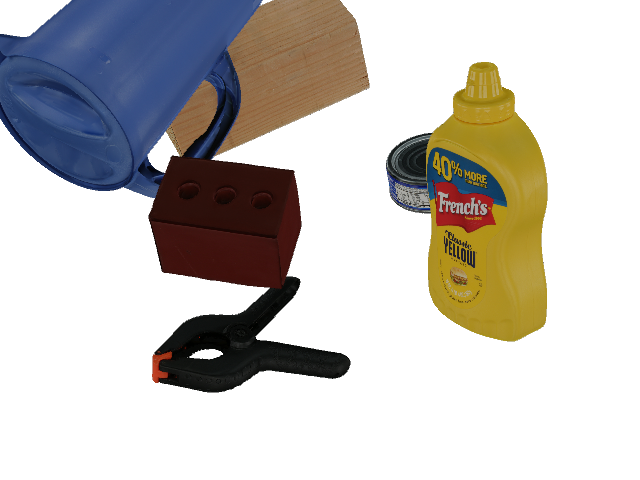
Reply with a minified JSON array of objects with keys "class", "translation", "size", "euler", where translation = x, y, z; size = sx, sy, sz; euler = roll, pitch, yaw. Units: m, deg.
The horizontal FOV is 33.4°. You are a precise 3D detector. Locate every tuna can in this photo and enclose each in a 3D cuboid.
[{"class":"tuna can","translation":[0.103,-0.064,0.980],"size":[0.086,0.034,0.086],"euler":[-9,37,6]}]

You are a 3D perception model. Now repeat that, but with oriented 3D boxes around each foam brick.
[{"class":"foam brick","translation":[-0.055,-0.011,0.633],"size":[0.078,0.053,0.051],"euler":[7,-40,8]}]

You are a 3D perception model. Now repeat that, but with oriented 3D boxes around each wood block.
[{"class":"wood block","translation":[-0.066,-0.169,1.077],"size":[0.206,0.091,0.090],"euler":[-25,47,-9]}]

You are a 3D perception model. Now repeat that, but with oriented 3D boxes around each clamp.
[{"class":"clamp","translation":[-0.070,0.085,0.953],"size":[0.171,0.039,0.120],"euler":[-5,38,-18]}]

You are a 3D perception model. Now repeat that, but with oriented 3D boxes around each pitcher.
[{"class":"pitcher","translation":[-0.139,-0.158,0.881],"size":[0.145,0.149,0.242],"euler":[14,51,27]}]

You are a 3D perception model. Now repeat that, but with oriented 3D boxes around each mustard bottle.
[{"class":"mustard bottle","translation":[0.114,-0.030,0.742],"size":[0.058,0.192,0.096],"euler":[-21,32,-28]}]
